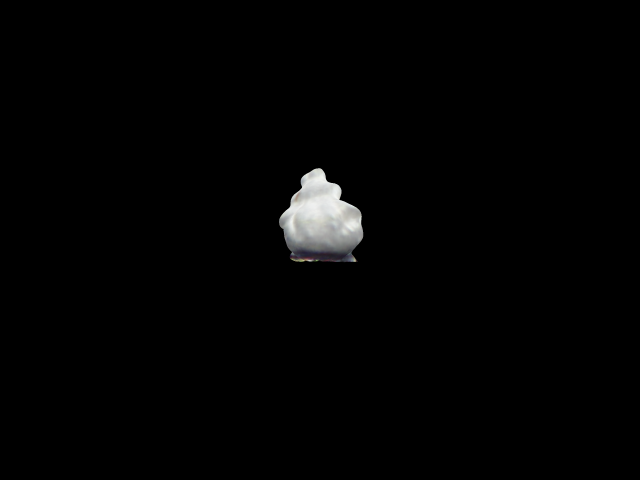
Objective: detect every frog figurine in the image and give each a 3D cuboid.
[{"bbox_3d":[0.003,-0.043,0.850,0.137,0.160,0.122,-2,-4,24],"label":"frog figurine"}]
